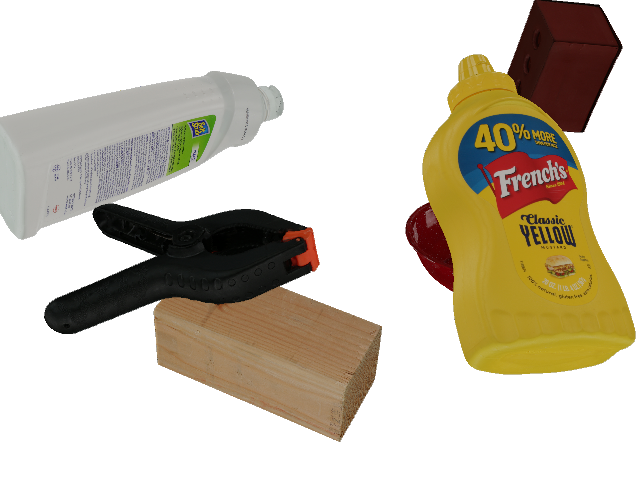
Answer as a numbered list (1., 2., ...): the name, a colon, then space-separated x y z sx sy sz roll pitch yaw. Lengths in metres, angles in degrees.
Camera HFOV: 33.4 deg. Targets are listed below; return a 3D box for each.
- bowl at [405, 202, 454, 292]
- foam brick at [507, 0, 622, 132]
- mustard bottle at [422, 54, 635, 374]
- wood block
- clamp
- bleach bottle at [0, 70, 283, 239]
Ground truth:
1. bowl: 0.167 0.013 1.097 0.162 0.055 0.162 0 32 0
2. foam brick: 0.169 -0.123 0.755 0.051 0.053 0.078 2 -45 -12
3. mustard bottle: 0.108 -0.022 0.606 0.096 0.191 0.058 0 -27 -22
4. wood block: -0.053 0.105 1.064 0.206 0.090 0.090 21 47 16
5. clamp: -0.090 0.018 0.679 0.172 0.039 0.120 -1 43 20
6. bleach bottle: -0.144 -0.083 0.892 0.250 0.068 0.103 -19 -32 -30
